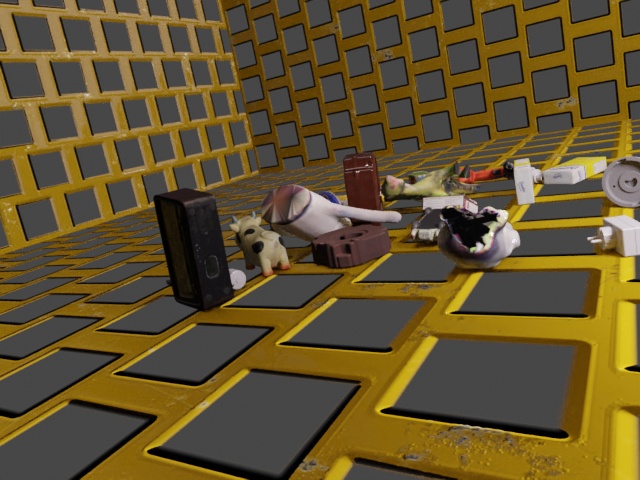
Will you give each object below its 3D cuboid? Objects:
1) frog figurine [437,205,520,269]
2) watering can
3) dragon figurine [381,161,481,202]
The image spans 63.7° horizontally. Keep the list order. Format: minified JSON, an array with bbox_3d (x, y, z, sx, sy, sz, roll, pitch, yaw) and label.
[{"bbox_3d":[0.290,0.005,0.938,0.136,0.125,0.157,-16,-26,21],"label":"frog figurine"},{"bbox_3d":[0.004,-0.064,1.266,0.345,0.106,0.222,-11,-27,37],"label":"watering can"},{"bbox_3d":[0.303,-0.148,1.490,0.242,0.122,0.410,-4,-3,31],"label":"dragon figurine"}]
